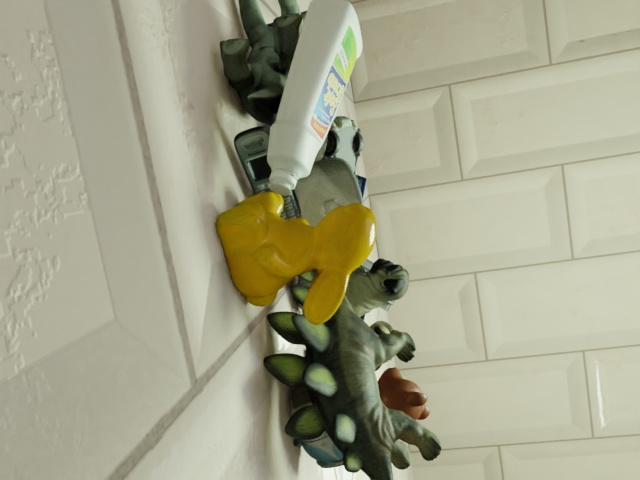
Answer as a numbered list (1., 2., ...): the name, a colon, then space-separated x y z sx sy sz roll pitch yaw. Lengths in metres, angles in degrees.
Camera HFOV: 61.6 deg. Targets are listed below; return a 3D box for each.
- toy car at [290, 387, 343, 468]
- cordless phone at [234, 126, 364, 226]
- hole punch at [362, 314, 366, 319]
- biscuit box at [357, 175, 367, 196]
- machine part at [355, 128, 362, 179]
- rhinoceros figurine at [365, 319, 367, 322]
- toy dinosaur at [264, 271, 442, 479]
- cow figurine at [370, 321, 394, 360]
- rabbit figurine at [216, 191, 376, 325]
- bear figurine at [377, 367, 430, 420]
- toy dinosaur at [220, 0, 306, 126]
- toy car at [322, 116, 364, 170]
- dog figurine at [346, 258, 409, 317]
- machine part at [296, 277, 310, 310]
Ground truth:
1. toy car: 0.006 0.236 0.773 0.102 0.109 0.162 38 32 -51
2. cordless phone: -0.028 -0.086 0.718 0.089 0.147 0.184 -104 175 -47
3. hole punch: 0.069 0.167 1.227 0.142 0.092 0.115 -78 161 -73
4. biscuit box: 0.055 -0.048 1.211 0.063 0.059 0.202 122 -20 -74
5. machine part: 0.021 -0.142 1.030 0.179 0.056 0.179 -163 -90 -70
6. rhinoceros figurine: 0.088 0.276 1.304 0.112 0.073 0.190 52 31 -50
7. toy dinosaur: 0.030 0.153 0.716 0.198 0.105 0.472 18 38 -35
8. cow figurine: 0.103 0.254 1.176 0.195 0.086 0.127 -48 154 -35
9. rabbit figurine: -0.016 0.015 0.624 0.122 0.173 0.162 -33 110 -83
10. bear figurine: 0.081 0.246 0.905 0.120 0.196 0.132 62 21 -54
11. toy dinosaur: -0.061 -0.242 0.777 0.191 0.131 0.405 70 21 -44
12. toy car: 0.025 -0.106 0.907 0.073 0.056 0.201 -12 114 -44
13. dog figurine: 0.075 0.112 1.003 0.172 0.191 0.121 61 23 -67
14. machine part: 0.005 0.032 0.872 0.079 0.079 0.243 -76 172 -66
